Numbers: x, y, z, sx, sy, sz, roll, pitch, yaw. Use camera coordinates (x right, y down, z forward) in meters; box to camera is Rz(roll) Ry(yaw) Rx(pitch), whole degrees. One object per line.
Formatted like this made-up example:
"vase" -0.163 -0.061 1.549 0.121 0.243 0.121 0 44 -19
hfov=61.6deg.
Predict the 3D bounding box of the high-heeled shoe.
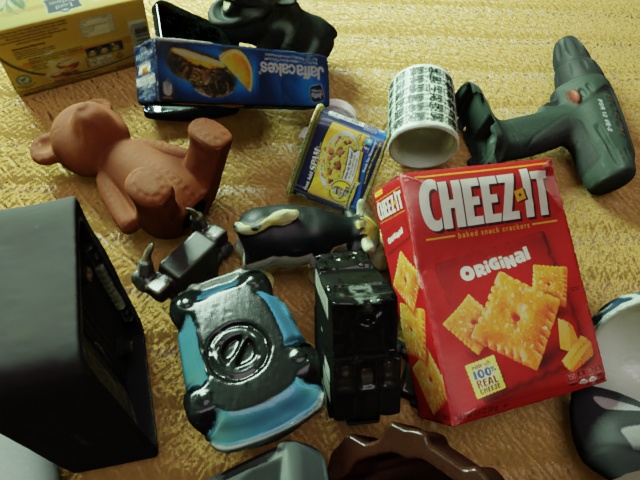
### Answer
"high-heeled shoe" 0.353 0.190 0.489 0.249 0.086 0.145 -2 47 -15

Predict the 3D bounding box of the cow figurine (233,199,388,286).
"cow figurine" 0.000 -0.003 0.532 0.167 0.098 0.068 -6 56 -9

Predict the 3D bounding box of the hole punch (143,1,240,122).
"hole punch" -0.154 -0.199 0.636 0.115 0.092 0.142 8 53 -38

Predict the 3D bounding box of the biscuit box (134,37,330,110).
"biscuit box" -0.085 -0.170 0.567 0.202 0.063 0.059 -8 102 -34

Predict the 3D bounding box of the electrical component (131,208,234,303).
"electrical component" -0.129 0.019 0.516 0.045 0.078 0.102 34 63 13

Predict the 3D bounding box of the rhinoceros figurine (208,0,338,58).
"rhinoceros figurine" -0.058 -0.252 0.619 0.190 0.112 0.073 15 53 -46

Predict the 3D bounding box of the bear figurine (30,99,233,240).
"bear figurine" -0.197 -0.092 0.543 0.196 0.132 0.120 39 60 7

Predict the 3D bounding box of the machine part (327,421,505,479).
"machine part" 0.067 0.226 0.390 0.179 0.056 0.179 -13 66 30

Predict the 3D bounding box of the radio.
"radio" -0.179 0.081 0.394 0.073 0.229 0.131 -10 59 -13

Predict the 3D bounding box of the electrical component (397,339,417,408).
"electrical component" 0.101 0.130 0.514 0.094 0.021 0.063 20 62 4

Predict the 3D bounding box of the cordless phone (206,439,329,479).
"cordless phone" -0.036 0.252 0.376 0.146 0.088 0.184 -33 74 23

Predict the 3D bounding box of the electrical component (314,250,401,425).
"electrical component" 0.029 0.088 0.466 0.058 0.134 0.115 -4 20 -6

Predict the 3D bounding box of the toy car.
"toy car" -0.065 0.109 0.461 0.109 0.102 0.162 -21 51 -16

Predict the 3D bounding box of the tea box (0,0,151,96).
"tea box" -0.291 -0.245 0.629 0.170 0.098 0.068 -21 67 -18

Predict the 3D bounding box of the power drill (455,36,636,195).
"power drill" 0.269 -0.156 0.662 0.207 0.086 0.232 -5 65 -18

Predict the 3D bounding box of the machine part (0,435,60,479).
"machine part" -0.244 0.184 0.416 0.079 0.079 0.243 -17 65 -15

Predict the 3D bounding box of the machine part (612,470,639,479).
"machine part" 0.237 0.282 0.374 0.201 0.087 0.201 -27 69 9
